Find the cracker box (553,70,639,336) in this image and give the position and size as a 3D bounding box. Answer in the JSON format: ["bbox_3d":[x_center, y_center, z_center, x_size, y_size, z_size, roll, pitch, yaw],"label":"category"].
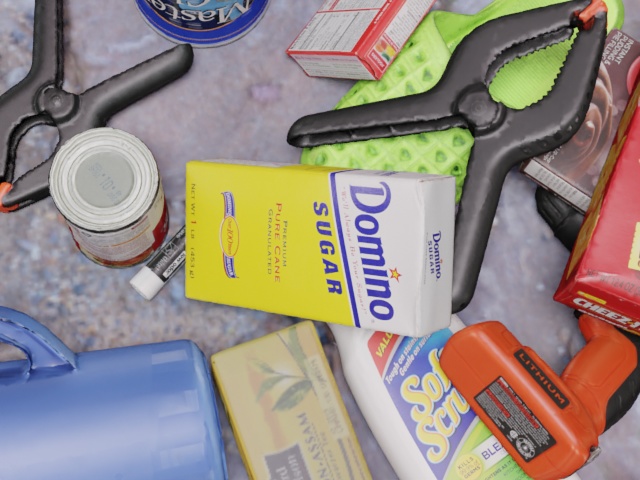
[{"bbox_3d":[0.255,-0.034,0.631,0.164,0.072,0.213,23,78,5],"label":"cracker box"}]

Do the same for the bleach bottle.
[{"bbox_3d":[0.062,0.097,0.692,0.102,0.068,0.251,-35,80,-11],"label":"bleach bottle"}]

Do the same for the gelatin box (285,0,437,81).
[{"bbox_3d":[0.027,-0.146,0.733,0.030,0.089,0.073,44,74,-31],"label":"gelatin box"}]

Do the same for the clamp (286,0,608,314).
[{"bbox_3d":[0.103,-0.066,0.665,0.210,0.036,0.165,-35,72,4],"label":"clamp"}]

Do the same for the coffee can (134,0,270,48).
[{"bbox_3d":[-0.080,-0.202,0.708,0.102,0.140,0.103,1,77,-5],"label":"coffee can"}]

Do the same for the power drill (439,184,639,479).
[{"bbox_3d":[0.165,0.051,0.681,0.187,0.057,0.184,-29,72,-34],"label":"power drill"}]

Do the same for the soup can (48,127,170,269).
[{"bbox_3d":[-0.133,-0.025,0.682,0.068,0.102,0.068,1,76,-5],"label":"soup can"}]

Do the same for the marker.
[{"bbox_3d":[-0.081,-0.009,0.725,0.020,0.020,0.121,41,77,5],"label":"marker"}]

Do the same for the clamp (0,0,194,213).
[{"bbox_3d":[-0.165,-0.091,0.727,0.120,0.039,0.171,20,82,7],"label":"clamp"}]

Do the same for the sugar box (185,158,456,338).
[{"bbox_3d":[-0.004,0.001,0.656,0.177,0.048,0.093,7,101,36],"label":"sugar box"}]

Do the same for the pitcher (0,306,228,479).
[{"bbox_3d":[-0.182,0.121,0.629,0.242,0.149,0.145,-10,66,-10],"label":"pitcher"}]

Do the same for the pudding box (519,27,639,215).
[{"bbox_3d":[0.197,-0.068,0.695,0.090,0.039,0.113,35,80,7],"label":"pudding box"}]
